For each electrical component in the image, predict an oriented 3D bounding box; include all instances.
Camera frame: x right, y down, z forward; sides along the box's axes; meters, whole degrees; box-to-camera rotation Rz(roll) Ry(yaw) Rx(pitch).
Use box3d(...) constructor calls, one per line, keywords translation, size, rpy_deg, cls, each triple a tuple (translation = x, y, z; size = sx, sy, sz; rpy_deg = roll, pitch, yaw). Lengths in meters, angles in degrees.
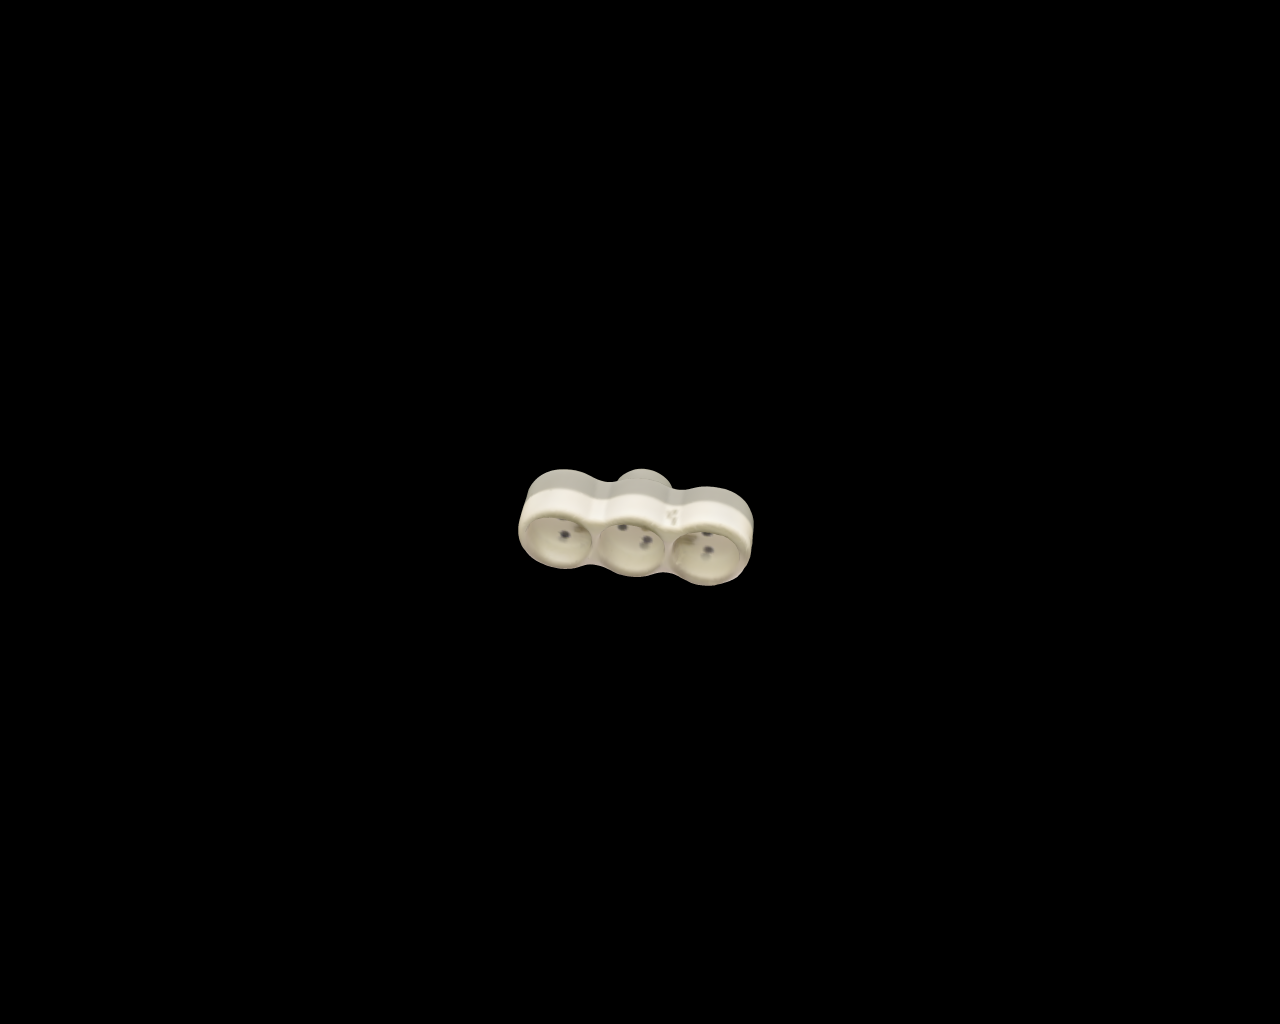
box3d(translation=(0.001, -0.003, 0.650), size=(0.138, 0.052, 0.074), rpy_deg=(6, 43, 7), cls="electrical component")
